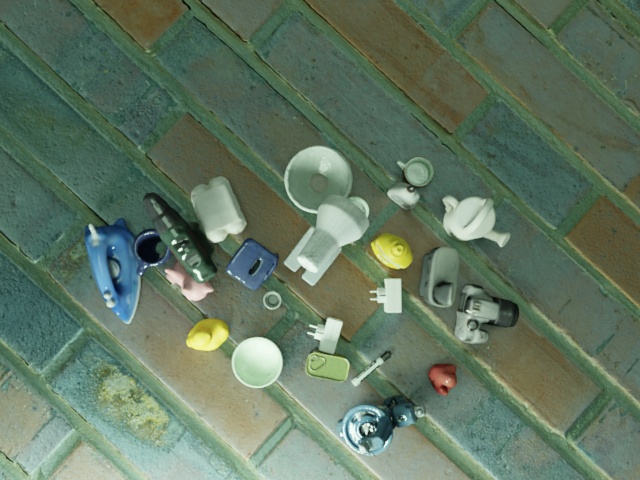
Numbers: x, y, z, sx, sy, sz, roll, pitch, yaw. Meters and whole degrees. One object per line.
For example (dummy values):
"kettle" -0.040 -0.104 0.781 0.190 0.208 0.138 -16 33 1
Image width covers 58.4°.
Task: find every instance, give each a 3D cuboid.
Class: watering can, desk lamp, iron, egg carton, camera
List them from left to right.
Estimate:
"iron" -0.498 0.078 1.360 0.118 0.141 0.258 -13 87 -2
"egg carton" -0.251 -0.075 1.411 0.107 0.069 0.150 -25 88 -3
"desk lamp" 0.012 0.005 1.342 0.118 0.213 0.203 37 87 1
"watering can" 0.372 -0.050 1.364 0.173 0.194 0.101 16 86 0
"camera" 0.410 0.189 1.399 0.137 0.100 0.143 11 87 -1

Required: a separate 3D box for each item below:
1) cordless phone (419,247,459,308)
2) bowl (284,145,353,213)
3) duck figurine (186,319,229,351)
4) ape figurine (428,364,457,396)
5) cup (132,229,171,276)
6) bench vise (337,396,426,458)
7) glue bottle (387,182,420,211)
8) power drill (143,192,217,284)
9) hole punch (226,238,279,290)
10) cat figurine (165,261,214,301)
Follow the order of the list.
"cordless phone" 0.300 0.088 1.359 0.094 0.185 0.148 4 87 -1
"bowl" -0.004 -0.145 1.419 0.167 0.074 0.167 0 87 -1
"duck figurine" -0.274 0.232 1.385 0.104 0.086 0.077 -20 87 -2
"ape figurine" 0.306 0.337 1.392 0.076 0.092 0.078 41 87 1
"cup" -0.402 0.033 1.388 0.091 0.095 0.118 25 86 0
"bench vise" 0.140 0.420 1.319 0.207 0.219 0.121 -36 88 -3
"glue bottle" 0.208 -0.111 1.373 0.078 0.173 0.037 40 87 1
"power drill" -0.316 -0.002 1.336 0.075 0.208 0.229 -36 88 -3
"hole punch" -0.162 0.058 1.395 0.101 0.091 0.109 35 87 1
"cat figurine" -0.316 0.102 1.375 0.128 0.117 0.067 34 87 1
